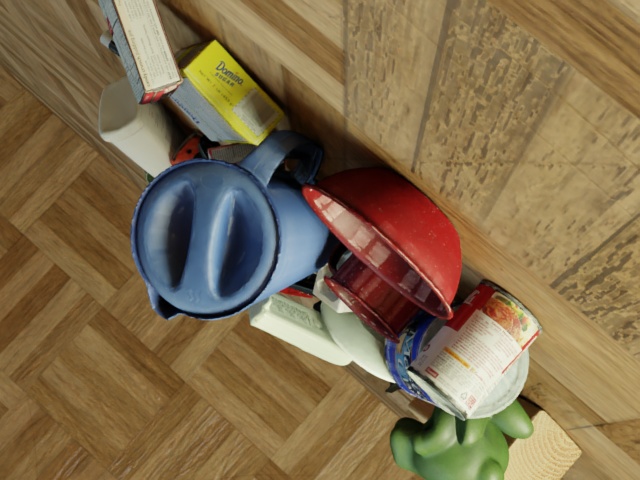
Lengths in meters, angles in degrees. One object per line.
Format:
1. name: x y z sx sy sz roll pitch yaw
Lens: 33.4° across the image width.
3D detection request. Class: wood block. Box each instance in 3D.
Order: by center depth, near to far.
1. wood block: 0.210 0.232 1.316 0.090 0.091 0.206 46 172 -25

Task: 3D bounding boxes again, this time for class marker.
1. marker: -0.209 -0.205 1.247 0.121 0.020 0.020 39 172 17

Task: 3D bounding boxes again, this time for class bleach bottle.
1. bleach bottle: -0.206 -0.115 1.468 0.250 0.068 0.102 49 -153 -49

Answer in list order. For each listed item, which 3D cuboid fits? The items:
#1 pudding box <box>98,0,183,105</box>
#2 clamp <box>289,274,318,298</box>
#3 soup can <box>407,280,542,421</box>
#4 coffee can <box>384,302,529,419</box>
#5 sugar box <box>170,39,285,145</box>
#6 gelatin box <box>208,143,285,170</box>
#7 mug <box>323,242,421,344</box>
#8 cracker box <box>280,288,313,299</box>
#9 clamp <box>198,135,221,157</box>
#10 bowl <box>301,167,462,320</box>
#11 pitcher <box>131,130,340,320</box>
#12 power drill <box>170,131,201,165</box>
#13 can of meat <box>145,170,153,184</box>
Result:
1. pudding box: -0.154 -0.176 0.908 0.090 0.039 0.113 -177 65 -76
2. clamp: 0.037 0.061 1.340 0.210 0.036 0.165 33 149 -9
3. soup can: 0.131 0.094 0.910 0.068 0.102 0.068 41 172 7
4. coffee can: 0.126 0.110 1.016 0.103 0.103 0.140 43 172 -6
5. sugar box: -0.098 -0.135 0.992 0.093 0.048 0.176 47 174 -18
6. gelatin box: -0.073 -0.079 1.076 0.089 0.073 0.030 104 154 -83
7. mug: 0.057 0.031 1.001 0.117 0.081 0.093 34 169 43
8. cracker box: -0.115 0.006 1.469 0.213 0.072 0.164 14 -163 -49
9. clamp: -0.076 -0.039 1.230 0.120 0.039 0.171 23 140 47
10. bowl: 0.061 -0.008 0.864 0.162 0.055 0.162 41 172 7
11. pitcher: -0.054 -0.016 0.972 0.242 0.149 0.145 -14 -85 -72
12. power drill: -0.101 -0.060 1.386 0.188 0.057 0.184 30 166 48
13. can of meat: -0.219 -0.101 1.597 0.102 0.057 0.084 48 -162 -35
